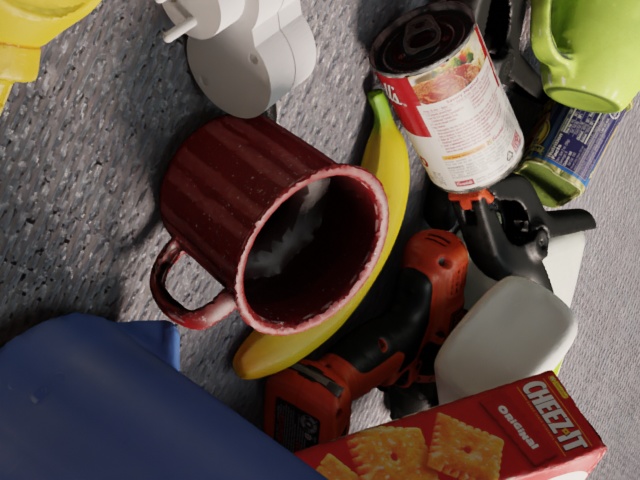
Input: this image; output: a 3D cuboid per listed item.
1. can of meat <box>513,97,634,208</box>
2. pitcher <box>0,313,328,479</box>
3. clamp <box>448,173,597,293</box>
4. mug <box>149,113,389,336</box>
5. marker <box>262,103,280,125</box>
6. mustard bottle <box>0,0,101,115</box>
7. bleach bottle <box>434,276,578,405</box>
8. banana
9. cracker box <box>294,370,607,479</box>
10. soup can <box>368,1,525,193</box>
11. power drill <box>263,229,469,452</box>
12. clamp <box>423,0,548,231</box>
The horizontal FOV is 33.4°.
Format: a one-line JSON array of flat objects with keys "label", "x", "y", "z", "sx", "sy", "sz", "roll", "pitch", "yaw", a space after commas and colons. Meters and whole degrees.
[{"label": "can of meat", "x": 0.195, "y": -0.077, "z": 0.852, "sx": 0.084, "sy": 0.057, "sz": 0.102, "roll": -61, "pitch": 179, "yaw": -9}, {"label": "pitcher", "x": -0.051, "y": 0.148, "z": 0.447, "sx": 0.144, "sy": 0.243, "sz": 0.149, "roll": -5, "pitch": 119, "yaw": -59}, {"label": "clamp", "x": 0.155, "y": -0.005, "z": 0.790, "sx": 0.171, "sy": 0.039, "sz": 0.120, "roll": 47, "pitch": 51, "yaw": -39}, {"label": "mug", "x": -0.035, "y": -0.004, "z": 0.528, "sx": 0.117, "sy": 0.082, "sz": 0.093, "roll": -44, "pitch": 140, "yaw": -10}, {"label": "marker", "x": -0.027, "y": -0.039, "z": 0.592, "sx": 0.020, "sy": 0.020, "sz": 0.121, "roll": -45, "pitch": 142, "yaw": -34}, {"label": "mustard bottle", "x": -0.106, "y": -0.133, "z": 0.373, "sx": 0.096, "sy": 0.058, "sz": 0.192, "roll": -3, "pitch": 111, "yaw": -55}, {"label": "bleach bottle", "x": 0.139, "y": 0.127, "z": 0.815, "sx": 0.102, "sy": 0.068, "sz": 0.251, "roll": -45, "pitch": 154, "yaw": -15}, {"label": "banana", "x": 0.011, "y": 0.006, "z": 0.666, "sx": 0.069, "sy": 0.037, "sz": 0.197, "roll": 32, "pitch": 75, "yaw": -29}, {"label": "cracker box", "x": 0.052, "y": 0.178, "z": 0.660, "sx": 0.213, "sy": 0.072, "sz": 0.164, "roll": -12, "pitch": 141, "yaw": -27}, {"label": "soup can", "x": 0.081, "y": -0.087, "z": 0.663, "sx": 0.068, "sy": 0.069, "sz": 0.102, "roll": -53, "pitch": 132, "yaw": -25}, {"label": "power drill", "x": 0.037, "y": 0.103, "z": 0.742, "sx": 0.187, "sy": 0.057, "sz": 0.184, "roll": -37, "pitch": 139, "yaw": -44}, {"label": "clamp", "x": 0.120, "y": -0.128, "z": 0.752, "sx": 0.164, "sy": 0.036, "sz": 0.210, "roll": -47, "pitch": 146, "yaw": -35}]
